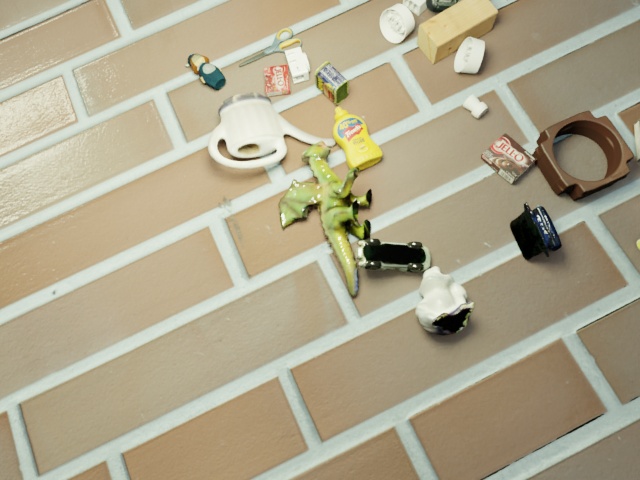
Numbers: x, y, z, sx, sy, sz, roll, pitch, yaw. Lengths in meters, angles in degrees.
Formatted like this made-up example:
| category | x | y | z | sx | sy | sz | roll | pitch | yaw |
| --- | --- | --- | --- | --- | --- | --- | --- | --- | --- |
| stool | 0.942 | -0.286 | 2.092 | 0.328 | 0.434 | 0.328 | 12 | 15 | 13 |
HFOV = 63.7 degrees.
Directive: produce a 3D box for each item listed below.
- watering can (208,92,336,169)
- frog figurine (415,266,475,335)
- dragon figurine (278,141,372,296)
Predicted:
| category | x | y | z | sx | sy | sz | roll | pitch | yaw |
| --- | --- | --- | --- | --- | --- | --- | --- | --- | --- |
| watering can | -0.146 | -0.309 | 1.440 | 0.349 | 0.102 | 0.228 | -13 | 69 | -15 |
| frog figurine | 0.293 | 0.151 | 1.272 | 0.137 | 0.120 | 0.163 | -35 | 38 | 3 |
| dragon figurine | 0.004 | -0.069 | 1.365 | 0.243 | 0.121 | 0.413 | 3 | 82 | 24 |
